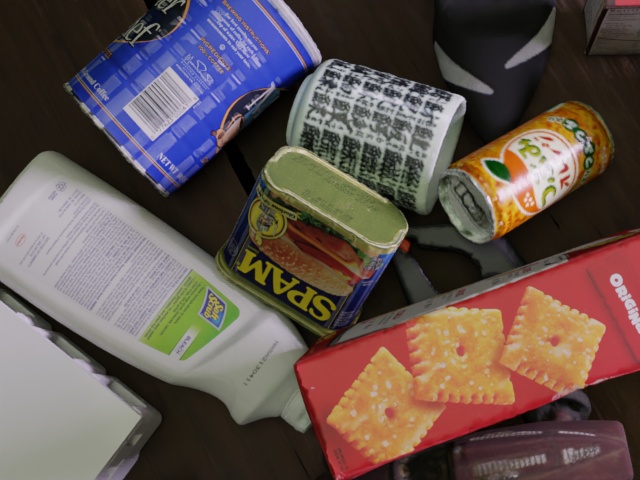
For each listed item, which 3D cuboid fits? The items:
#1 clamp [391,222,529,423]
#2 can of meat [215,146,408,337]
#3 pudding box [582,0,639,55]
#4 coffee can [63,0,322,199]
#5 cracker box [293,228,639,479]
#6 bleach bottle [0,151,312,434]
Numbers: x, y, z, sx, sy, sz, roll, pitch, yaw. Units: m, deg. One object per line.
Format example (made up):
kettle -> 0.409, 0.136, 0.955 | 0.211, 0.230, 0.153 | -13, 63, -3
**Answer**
clamp -> 0.113, 0.050, 0.691 | 0.171, 0.039, 0.120 | 23, 79, 12
can of meat -> -0.004, 0.001, 0.680 | 0.102, 0.057, 0.084 | 32, 128, 3
pudding box -> 0.217, -0.148, 0.674 | 0.090, 0.113, 0.039 | 2, 84, 8
coffee can -> -0.084, -0.112, 0.712 | 0.140, 0.103, 0.103 | -42, 78, -1
cracker box -> 0.100, 0.057, 0.590 | 0.213, 0.164, 0.072 | -20, 87, 2
bleach bottle -> -0.107, 0.049, 0.709 | 0.251, 0.068, 0.102 | 36, 87, 10
